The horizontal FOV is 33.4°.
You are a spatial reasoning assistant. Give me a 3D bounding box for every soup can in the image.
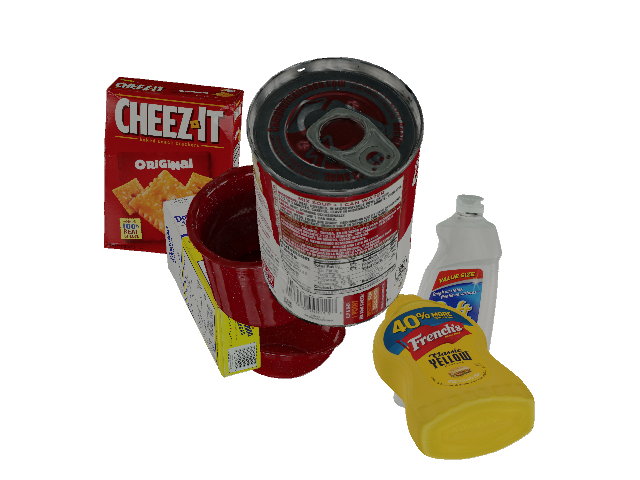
[{"bbox_3d":[0.006,-0.016,0.446,0.068,0.068,0.102,0,-35,1],"label":"soup can"}]

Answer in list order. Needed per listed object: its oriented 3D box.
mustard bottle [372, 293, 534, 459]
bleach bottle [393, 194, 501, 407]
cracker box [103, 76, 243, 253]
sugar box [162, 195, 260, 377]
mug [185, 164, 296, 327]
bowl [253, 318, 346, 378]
[{"bbox_3d":[0.096,0.100,0.888,0.096,0.058,0.192,-13,30,-10],"label":"mustard bottle"},{"bbox_3d":[0.148,0.072,1.218,0.103,0.251,0.068,9,14,16],"label":"bleach bottle"},{"bbox_3d":[-0.188,-0.089,1.357,0.164,0.214,0.072,6,22,2],"label":"cracker box"},{"bbox_3d":[-0.108,0.041,1.047,0.048,0.093,0.176,-12,41,-17],"label":"sugar box"},{"bbox_3d":[-0.046,-0.001,0.757,0.093,0.117,0.081,-19,-39,-9],"label":"mug"},{"bbox_3d":[-0.050,0.130,1.362,0.162,0.055,0.162,5,23,-2],"label":"bowl"}]
